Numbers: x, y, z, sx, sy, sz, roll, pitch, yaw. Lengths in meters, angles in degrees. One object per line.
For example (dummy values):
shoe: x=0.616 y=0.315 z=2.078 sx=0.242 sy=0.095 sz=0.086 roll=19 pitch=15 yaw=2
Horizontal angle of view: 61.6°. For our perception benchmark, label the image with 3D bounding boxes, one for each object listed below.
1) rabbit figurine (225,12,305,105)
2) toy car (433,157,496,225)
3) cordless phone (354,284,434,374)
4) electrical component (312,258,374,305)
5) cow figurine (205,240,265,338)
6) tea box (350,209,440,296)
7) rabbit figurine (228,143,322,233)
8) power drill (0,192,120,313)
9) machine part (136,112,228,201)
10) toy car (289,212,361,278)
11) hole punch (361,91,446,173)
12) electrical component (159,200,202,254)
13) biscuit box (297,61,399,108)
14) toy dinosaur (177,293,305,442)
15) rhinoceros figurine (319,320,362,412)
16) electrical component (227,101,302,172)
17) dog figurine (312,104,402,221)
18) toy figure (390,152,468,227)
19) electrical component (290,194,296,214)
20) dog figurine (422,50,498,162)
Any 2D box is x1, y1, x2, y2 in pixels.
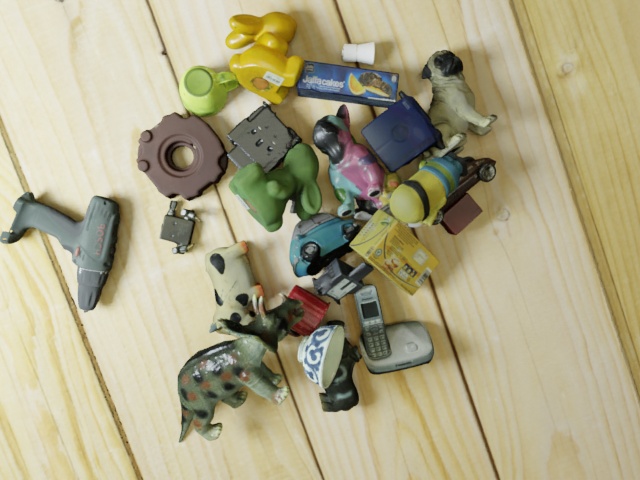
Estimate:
rabbit figurine: x=-0.106 y=-0.377 z=1.058 sx=0.162 sy=0.122 sz=0.173 roll=20 pitch=71 yaw=-9
toy car: x=0.268 y=-0.107 z=1.096 sx=0.202 sy=0.089 sz=0.053 roll=-40 pitch=113 yaw=1
cordless phone: x=0.147 y=0.174 z=1.111 sx=0.147 sy=0.089 sz=0.184 roll=-12 pitch=89 yaw=-2
electrical component: x=0.050 y=0.073 z=1.081 sx=0.074 sy=0.048 sz=0.119 roll=27 pitch=120 yaw=-35
cow figurine: x=-0.179 y=0.109 z=1.085 sx=0.127 sy=0.085 sz=0.194 roll=-18 pitch=96 yaw=-8
tea box: x=0.151 y=0.027 z=1.071 sx=0.098 sy=0.068 sz=0.169 roll=-50 pitch=127 yaw=-1
rabbit figurine: x=-0.061 y=-0.106 z=1.014 sx=0.170 sy=0.121 sz=0.159 roll=-41 pitch=94 yaw=-14
power drill: x=-0.510 y=0.008 z=1.061 sx=0.207 sy=0.086 sz=0.232 roll=20 pitch=90 yaw=-1
machine part: x=-0.276 y=-0.167 z=1.078 sx=0.179 sy=0.056 sz=0.179 roll=0 pitch=93 yaw=-5
toy car: x=-0.002 y=-0.003 z=1.084 sx=0.162 sy=0.109 sz=0.103 roll=-32 pitch=70 yaw=-9
hole punch: x=0.156 y=-0.203 z=1.040 sx=0.116 sy=0.092 sz=0.142 roll=-37 pitch=86 yaw=36
electrical component: x=-0.284 y=-0.022 z=1.090 sx=0.078 sy=0.045 sz=0.102 roll=20 pitch=91 yaw=-6
biscuit box: x=0.055 y=-0.314 z=1.088 sx=0.203 sy=0.063 sz=0.059 roll=6 pitch=91 yaw=-4
toy dinosaur: x=-0.193 y=0.259 z=1.032 sx=0.405 sy=0.131 sz=0.192 roll=-36 pitch=102 yaw=16
rhinoceros figurine: x=0.034 y=0.262 z=1.111 sx=0.112 sy=0.073 sz=0.190 roll=-9 pitch=94 yaw=-2
electrical component: x=-0.120 y=-0.194 z=1.086 sx=0.115 sy=0.058 sz=0.134 roll=44 pitch=89 yaw=-3
dog figurine: x=0.069 y=-0.158 z=1.077 sx=0.108 sy=0.191 sz=0.219 roll=-33 pitch=66 yaw=32
toy figure: x=0.205 y=-0.102 z=1.024 sx=0.180 sy=0.082 sz=0.089 roll=-43 pitch=121 yaw=-16
electrical component: x=-0.061 y=-0.103 z=1.112 sx=0.063 sy=0.021 sz=0.094 roll=12 pitch=93 yaw=-4
dog figurine: x=0.243 y=-0.271 z=1.095 sx=0.172 sy=0.121 sz=0.190 roll=-33 pitch=80 yaw=-5
